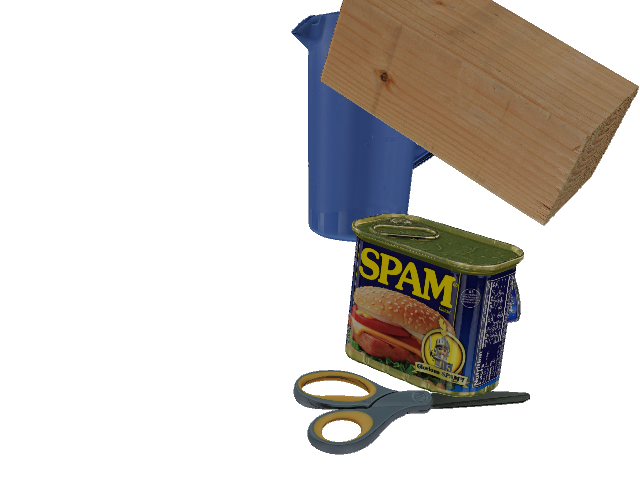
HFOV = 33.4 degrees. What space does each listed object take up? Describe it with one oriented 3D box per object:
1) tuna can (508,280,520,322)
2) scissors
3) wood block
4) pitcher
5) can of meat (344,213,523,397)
[{"bbox_3d":[0.179,0.048,1.119,0.033,0.086,0.086,-15,1,-5],"label":"tuna can"},{"bbox_3d":[0.074,0.148,0.894,0.202,0.016,0.096,8,39,6],"label":"scissors"},{"bbox_3d":[0.114,-0.116,0.793,0.206,0.091,0.090,35,46,17],"label":"wood block"},{"bbox_3d":[0.057,-0.125,1.158,0.149,0.243,0.144,9,12,28],"label":"pitcher"},{"bbox_3d":[0.064,0.038,0.635,0.102,0.084,0.057,19,22,38],"label":"can of meat"}]
